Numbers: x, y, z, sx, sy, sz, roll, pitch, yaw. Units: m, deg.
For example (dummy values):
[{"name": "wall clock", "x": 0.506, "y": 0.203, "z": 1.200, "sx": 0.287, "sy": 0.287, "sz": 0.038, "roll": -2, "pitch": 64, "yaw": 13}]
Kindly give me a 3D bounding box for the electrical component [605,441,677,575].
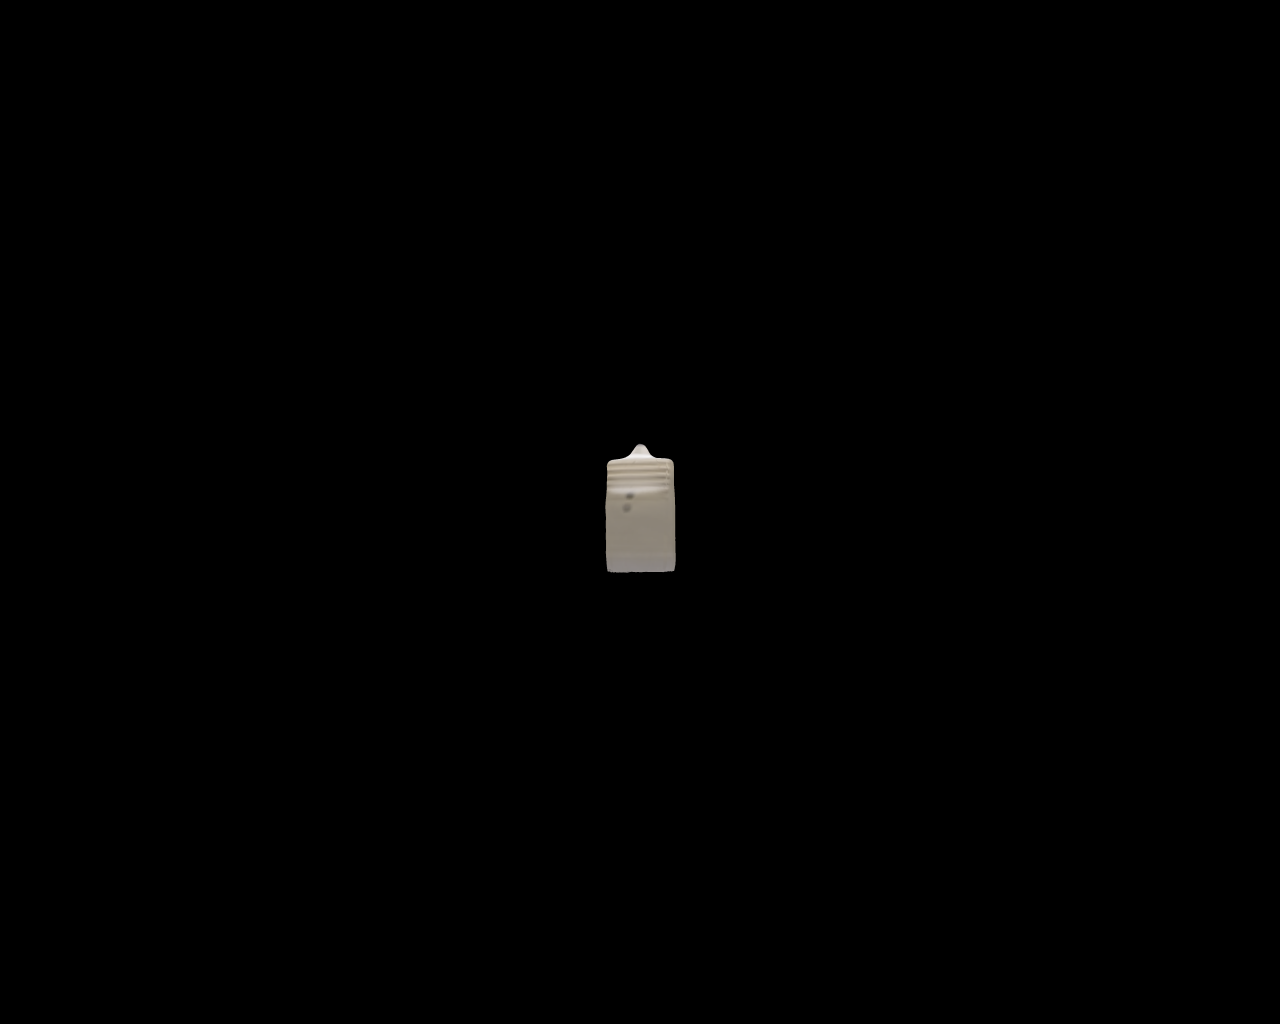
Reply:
[{"name": "electrical component", "x": 0.001, "y": -0.003, "z": 0.650, "sx": 0.043, "sy": 0.081, "sz": 0.043, "roll": 0, "pitch": -2, "yaw": 0}]
